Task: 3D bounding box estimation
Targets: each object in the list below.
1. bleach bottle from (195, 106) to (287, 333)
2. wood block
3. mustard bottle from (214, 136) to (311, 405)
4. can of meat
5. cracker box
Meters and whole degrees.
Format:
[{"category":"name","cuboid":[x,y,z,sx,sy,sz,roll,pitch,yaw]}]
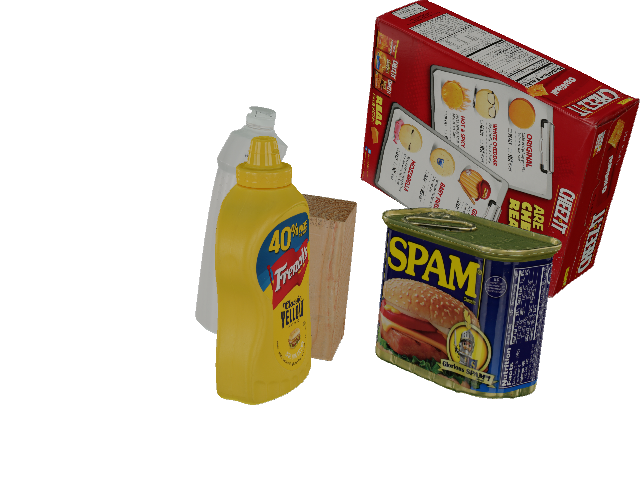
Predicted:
[{"category":"bleach bottle","cuboid":[-0.075,-0.022,1.188,0.102,0.251,0.068,0,19,-32]},{"category":"wood block","cuboid":[-0.009,0.050,1.483,0.090,0.206,0.090,9,22,9]},{"category":"mustard bottle","cuboid":[-0.042,0.018,0.794,0.058,0.192,0.096,9,18,28]},{"category":"can of meat","cuboid":[0.077,0.033,0.590,0.057,0.084,0.102,-6,17,-39]},{"category":"cracker box","cuboid":[0.136,-0.080,0.867,0.214,0.164,0.072,34,47,32]}]
